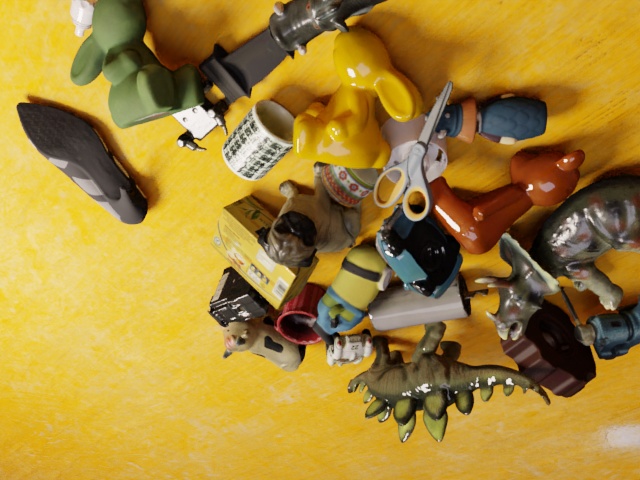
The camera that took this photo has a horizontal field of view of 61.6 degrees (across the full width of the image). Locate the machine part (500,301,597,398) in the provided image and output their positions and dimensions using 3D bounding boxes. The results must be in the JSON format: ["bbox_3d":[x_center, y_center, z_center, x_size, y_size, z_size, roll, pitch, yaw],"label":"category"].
[{"bbox_3d":[0.377,0.170,0.894,0.179,0.179,0.056,29,128,-12],"label":"machine part"}]

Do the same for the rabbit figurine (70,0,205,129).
[{"bbox_3d":[-0.254,-0.247,0.730,0.159,0.121,0.170,-8,104,34],"label":"rabbit figurine"}]

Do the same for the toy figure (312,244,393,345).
[{"bbox_3d":[0.051,0.091,0.919,0.089,0.082,0.180,34,101,-29],"label":"toy figure"}]

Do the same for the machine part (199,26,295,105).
[{"bbox_3d":[-0.097,-0.243,0.731,0.139,0.039,0.084,-21,120,29],"label":"machine part"}]

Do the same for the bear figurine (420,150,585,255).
[{"bbox_3d":[0.260,-0.074,0.759,0.196,0.132,0.120,-43,157,11],"label":"bear figurine"}]

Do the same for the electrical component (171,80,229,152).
[{"bbox_3d":[-0.179,-0.179,0.799,0.102,0.045,0.078,-25,122,30],"label":"electrical component"}]

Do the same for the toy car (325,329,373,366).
[{"bbox_3d":[0.053,0.210,1.032,0.073,0.056,0.201,-3,162,-6],"label":"toy car"}]

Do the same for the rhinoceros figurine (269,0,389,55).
[{"bbox_3d":[0.031,-0.279,0.620,0.190,0.112,0.073,-21,125,18],"label":"rhinoceros figurine"}]

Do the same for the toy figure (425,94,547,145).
[{"bbox_3d":[0.218,-0.158,0.714,0.155,0.064,0.057,1,145,11],"label":"toy figure"}]

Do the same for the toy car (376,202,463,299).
[{"bbox_3d":[0.142,0.016,0.857,0.161,0.109,0.103,42,160,-23],"label":"toy car"}]

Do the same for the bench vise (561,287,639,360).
[{"bbox_3d":[0.519,0.107,0.822,0.224,0.129,0.240,4,150,0],"label":"bench vise"}]

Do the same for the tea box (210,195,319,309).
[{"bbox_3d":[-0.095,0.019,0.892,0.170,0.068,0.098,44,133,14],"label":"tea box"}]

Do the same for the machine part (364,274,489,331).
[{"bbox_3d":[0.175,0.112,0.951,0.243,0.079,0.079,-15,125,23],"label":"machine part"}]

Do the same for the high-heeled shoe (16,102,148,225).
[{"bbox_3d":[-0.392,-0.123,0.902,0.249,0.086,0.145,42,160,-1],"label":"high-heeled shoe"}]

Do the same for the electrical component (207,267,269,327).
[{"bbox_3d":[-0.128,0.087,0.973,0.134,0.115,0.058,-21,125,30],"label":"electrical component"}]

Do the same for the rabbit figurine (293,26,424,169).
[{"bbox_3d":[0.049,-0.183,0.697,0.163,0.122,0.173,15,111,17],"label":"rabbit figurine"}]

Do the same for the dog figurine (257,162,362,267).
[{"bbox_3d":[-0.006,-0.002,0.817,0.172,0.191,0.121,36,129,-20],"label":"dog figurine"}]

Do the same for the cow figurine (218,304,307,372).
[{"bbox_3d":[-0.115,0.194,1.056,0.195,0.127,0.085,34,126,-20],"label":"cow figurine"}]

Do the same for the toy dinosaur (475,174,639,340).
[{"bbox_3d":[0.400,-0.014,0.769,0.192,0.131,0.404,30,124,-13],"label":"toy dinosaur"}]

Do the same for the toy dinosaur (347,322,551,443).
[{"bbox_3d":[0.194,0.253,0.959,0.105,0.198,0.471,36,142,-21],"label":"toy dinosaur"}]
